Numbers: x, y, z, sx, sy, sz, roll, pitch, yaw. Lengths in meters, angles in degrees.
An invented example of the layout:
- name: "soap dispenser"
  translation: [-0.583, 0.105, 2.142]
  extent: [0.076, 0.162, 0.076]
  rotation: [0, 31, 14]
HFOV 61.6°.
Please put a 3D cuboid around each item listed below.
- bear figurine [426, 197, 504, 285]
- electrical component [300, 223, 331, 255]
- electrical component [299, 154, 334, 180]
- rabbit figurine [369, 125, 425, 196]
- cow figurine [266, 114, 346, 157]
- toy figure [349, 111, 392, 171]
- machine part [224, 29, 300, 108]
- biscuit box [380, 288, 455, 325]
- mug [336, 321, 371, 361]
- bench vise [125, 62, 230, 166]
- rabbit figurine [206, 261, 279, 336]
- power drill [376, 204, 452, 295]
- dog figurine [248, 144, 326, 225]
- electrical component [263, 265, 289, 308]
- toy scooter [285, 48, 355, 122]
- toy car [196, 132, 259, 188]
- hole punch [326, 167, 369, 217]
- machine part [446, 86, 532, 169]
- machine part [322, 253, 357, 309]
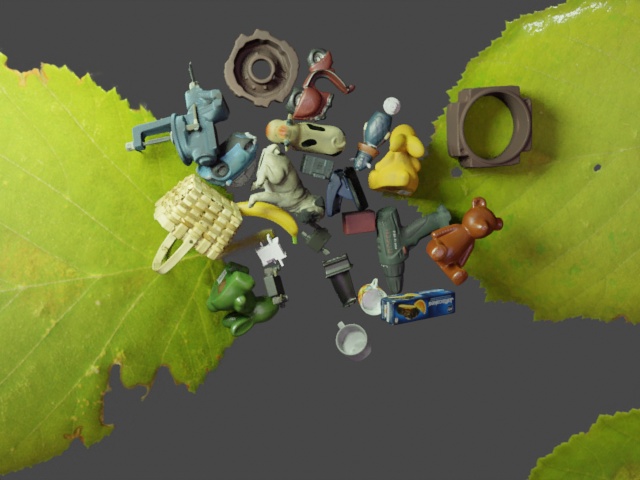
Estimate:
- name: "bear figurine"
  translation: [0.359, -0.003, 1.301]
  extent: [0.196, 0.132, 0.120]
  rotation: [-38, 104, 8]
- name: "electrical component"
  translation: [-0.003, -0.004, 1.378]
  extent: [0.094, 0.021, 0.063]
  rotation: [39, 92, -12]
- name: "electrical component"
  translation: [-0.007, -0.176, 1.299]
  extent: [0.075, 0.119, 0.047]
  rotation: [13, 98, -8]
- name: "rabbit figurine"
  translation: [0.194, -0.206, 1.320]
  extent: [0.122, 0.162, 0.173]
  rotation: [12, 80, 2]
- name: "cow figurine"
  translation: [-0.032, -0.244, 1.280]
  extent: [0.195, 0.127, 0.085]
  rotation: [8, 95, -12]
- name: "toy figure"
  translation: [0.130, -0.242, 1.338]
  extent: [0.057, 0.064, 0.154]
  rotation: [14, 106, -48]
- name: "machine part"
  translation: [-0.138, -0.402, 1.274]
  extent: [0.179, 0.056, 0.179]
  rotation: [-2, 100, -9]
- name: "biscuit box"
  translation: [0.257, 0.170, 1.396]
  extent: [0.203, 0.059, 0.062]
  rotation: [-7, 100, -26]
- name: "mug"
  translation: [0.086, 0.267, 1.402]
  extent: [0.081, 0.110, 0.107]
  rotation: [-41, 146, -7]
- name: "bench vise"
  translation: [-0.328, -0.259, 1.228]
  extent: [0.241, 0.129, 0.223]
  rotation: [-13, 80, 2]
- name: "rabbit figurine"
  translation: [-0.183, 0.161, 1.335]
  extent: [0.170, 0.121, 0.159]
  rotation: [34, 87, -27]
- name: "power drill"
  translation: [0.248, 0.009, 1.394]
  extent: [0.207, 0.086, 0.231]
  rotation: [-18, 102, 2]
- name: "dog figurine"
  translation: [-0.061, -0.132, 1.289]
  extent: [0.190, 0.121, 0.172]
  rotation: [14, 138, -13]
- name: "electrical component"
  translation: [-0.106, 0.115, 1.335]
  extent: [0.045, 0.078, 0.102]
  rotation: [-19, 75, 15]
- name: "toy scooter"
  translation: [0.006, -0.357, 1.294]
  extent: [0.135, 0.075, 0.183]
  rotation: [26, 91, -12]
- name: "toy car"
  translation: [-0.208, -0.181, 1.287]
  extent: [0.161, 0.109, 0.102]
  rotation: [-42, 128, -11]
- name: "hole punch"
  translation: [0.056, -0.117, 1.318]
  extent: [0.092, 0.142, 0.115]
  rotation: [-17, 94, 19]
- name: "machine part"
  translation: [0.429, -0.284, 1.359]
  extent: [0.201, 0.087, 0.201]
  rotation: [-5, 99, -7]
- name: "machine part"
  translation: [0.059, 0.108, 1.398]
  extent: [0.084, 0.039, 0.138]
  rotation: [-19, 100, -10]
